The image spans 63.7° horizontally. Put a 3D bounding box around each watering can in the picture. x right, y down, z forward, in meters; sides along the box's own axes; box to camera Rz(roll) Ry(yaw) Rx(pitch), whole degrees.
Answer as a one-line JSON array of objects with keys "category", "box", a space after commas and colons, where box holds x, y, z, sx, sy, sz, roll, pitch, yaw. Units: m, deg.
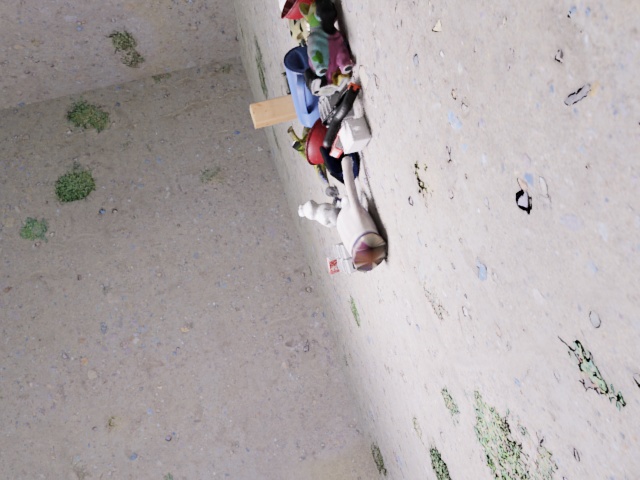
[{"category": "watering can", "box": [0.108, -0.054, 1.491, 0.339, 0.104, 0.229, 83, 167, -46]}]

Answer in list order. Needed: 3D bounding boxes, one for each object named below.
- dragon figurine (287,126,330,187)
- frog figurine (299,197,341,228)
[{"category": "dragon figurine", "box": [-0.009, -0.304, 1.955, 0.238, 0.122, 0.419, 54, -166, -58]}, {"category": "frog figurine", "box": [0.006, -0.096, 1.911, 0.140, 0.160, 0.120, -120, 15, -59]}]
